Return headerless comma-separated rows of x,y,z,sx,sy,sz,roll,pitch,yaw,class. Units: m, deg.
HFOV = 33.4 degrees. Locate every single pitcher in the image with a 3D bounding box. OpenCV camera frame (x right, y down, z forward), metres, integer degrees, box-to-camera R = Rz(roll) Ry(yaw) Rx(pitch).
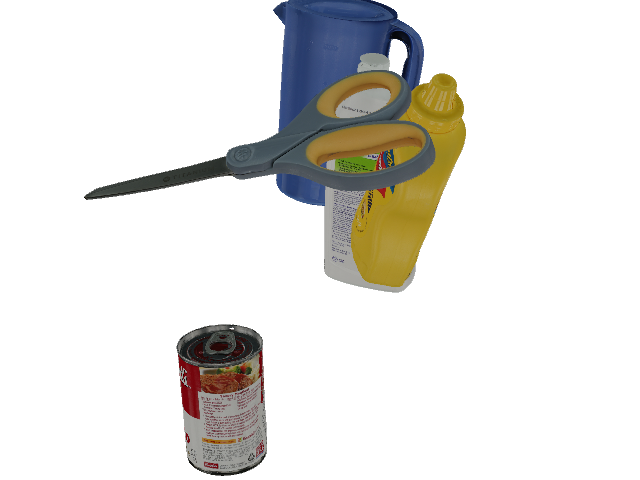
0.021,-0.167,1.287,0.144,0.243,0.149,-6,28,-26,pitcher

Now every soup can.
-0.077,0.127,0.855,0.068,0.102,0.068,-2,22,0,soup can

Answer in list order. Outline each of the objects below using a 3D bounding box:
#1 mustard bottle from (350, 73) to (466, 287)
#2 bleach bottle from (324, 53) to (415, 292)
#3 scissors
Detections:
0.070,-0.054,0.827,0.058,0.096,0.192,11,-39,-5,mustard bottle
0.056,-0.071,1.109,0.103,0.251,0.068,11,33,14,bleach bottle
-0.032,-0.060,0.615,0.202,0.096,0.016,0,-40,18,scissors
